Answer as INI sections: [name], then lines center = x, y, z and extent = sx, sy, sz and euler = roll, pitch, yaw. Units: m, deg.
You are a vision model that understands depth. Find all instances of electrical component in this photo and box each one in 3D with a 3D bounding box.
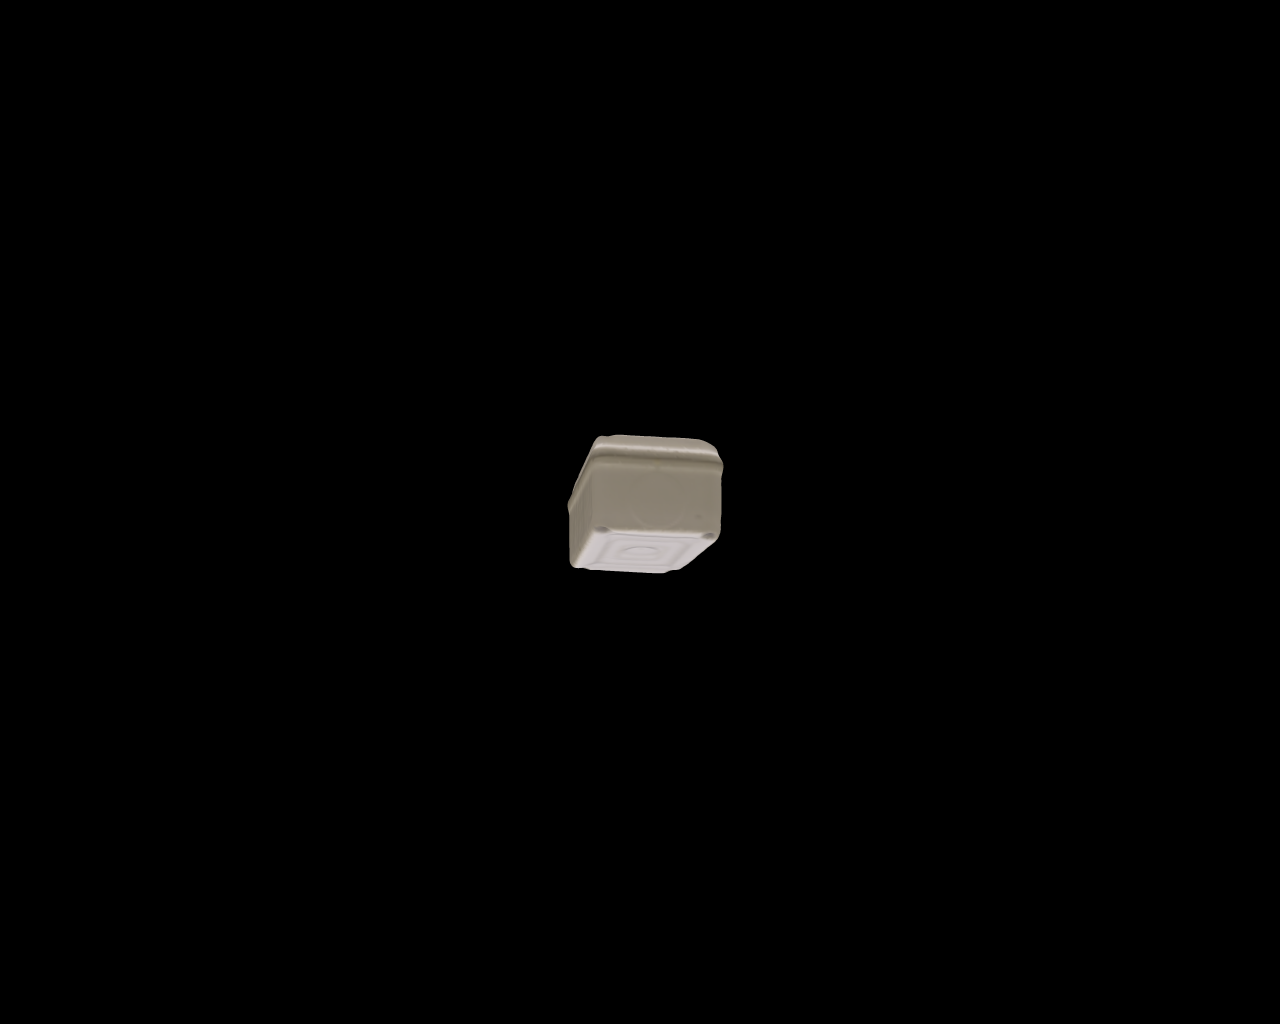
[electrical component]
center = 0.001, -0.003, 0.650
extent = 0.078, 0.057, 0.113
euler = 3, -16, -11
